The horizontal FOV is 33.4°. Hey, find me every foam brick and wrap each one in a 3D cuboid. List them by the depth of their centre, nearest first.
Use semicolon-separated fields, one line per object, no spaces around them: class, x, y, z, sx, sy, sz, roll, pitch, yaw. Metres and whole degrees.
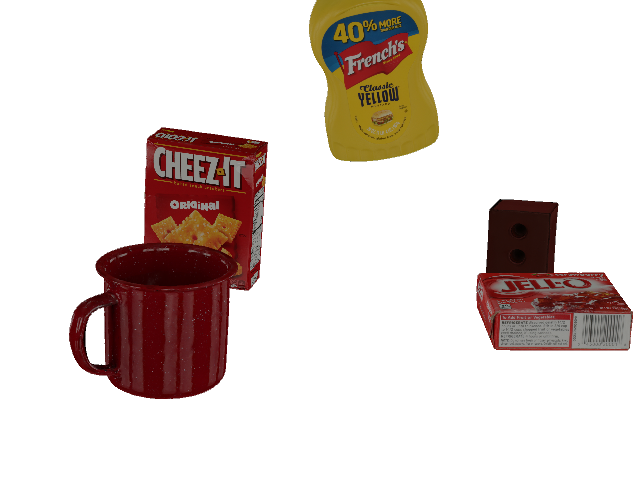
foam brick;0.171;0.008;0.905;0.053;0.078;0.051;5;15;19

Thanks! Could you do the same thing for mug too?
mug;-0.112;0.056;0.706;0.117;0.081;0.093;-13;24;-42

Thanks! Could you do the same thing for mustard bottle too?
mustard bottle;0.041;-0.159;0.873;0.096;0.191;0.058;-9;36;3

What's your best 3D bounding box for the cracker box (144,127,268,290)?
cracker box;-0.168;-0.043;1.542;0.164;0.214;0.072;9;22;10

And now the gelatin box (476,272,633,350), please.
gelatin box;0.151;0.045;0.699;0.089;0.030;0.073;0;18;1
